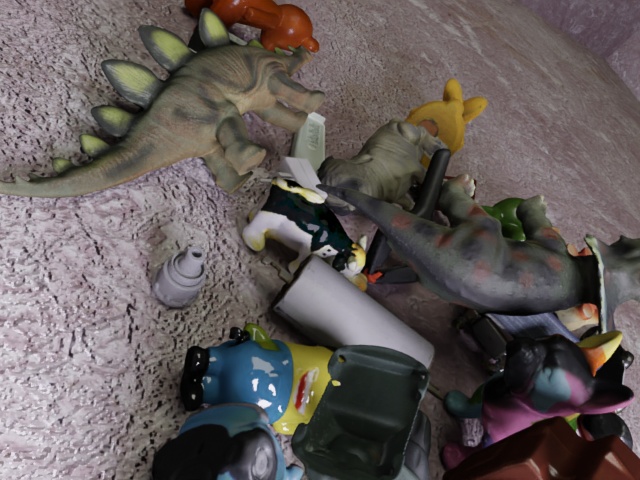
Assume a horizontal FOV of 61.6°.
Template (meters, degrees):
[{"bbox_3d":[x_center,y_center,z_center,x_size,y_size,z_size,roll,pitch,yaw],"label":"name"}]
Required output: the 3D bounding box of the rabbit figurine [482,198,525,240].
[{"bbox_3d":[0.287,0.005,0.841,0.159,0.121,0.170,15,56,2],"label":"rabbit figurine"}]

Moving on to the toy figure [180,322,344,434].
[{"bbox_3d":[-0.034,0.125,0.486,0.180,0.082,0.089,13,22,-22],"label":"toy figure"}]

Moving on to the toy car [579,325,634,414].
[{"bbox_3d":[0.425,0.198,0.816,0.073,0.056,0.202,42,37,11],"label":"toy car"}]

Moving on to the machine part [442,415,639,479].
[{"bbox_3d":[0.200,0.268,0.445,0.087,0.201,0.201,-20,68,-46],"label":"machine part"}]

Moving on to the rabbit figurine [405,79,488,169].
[{"bbox_3d":[0.219,-0.209,0.982,0.122,0.162,0.173,37,19,15],"label":"rabbit figurine"}]

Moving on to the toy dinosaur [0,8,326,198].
[{"bbox_3d":[-0.145,-0.149,0.627,0.198,0.105,0.471,43,49,-3],"label":"toy dinosaur"}]

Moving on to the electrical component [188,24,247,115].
[{"bbox_3d":[-0.141,-0.244,0.770,0.115,0.058,0.134,24,42,-18],"label":"electrical component"}]

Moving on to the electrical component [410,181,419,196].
[{"bbox_3d":[0.138,-0.115,0.905,0.094,0.021,0.063,40,38,0],"label":"electrical component"}]

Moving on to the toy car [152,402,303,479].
[{"bbox_3d":[-0.063,0.203,0.374,0.102,0.109,0.162,41,43,-33],"label":"toy car"}]

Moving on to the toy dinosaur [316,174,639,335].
[{"bbox_3d":[0.193,0.025,0.593,0.405,0.131,0.192,6,30,-4],"label":"toy dinosaur"}]

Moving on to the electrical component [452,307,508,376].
[{"bbox_3d":[0.220,0.133,0.722,0.102,0.045,0.078,54,12,13],"label":"electrical component"}]

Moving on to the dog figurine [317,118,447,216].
[{"bbox_3d":[0.072,-0.116,0.774,0.190,0.121,0.172,7,48,-33],"label":"dog figurine"}]

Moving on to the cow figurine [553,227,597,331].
[{"bbox_3d":[0.377,0.054,0.880,0.085,0.127,0.195,8,63,-33],"label":"cow figurine"}]

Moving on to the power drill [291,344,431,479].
[{"bbox_3d":[0.044,0.178,0.426,0.086,0.207,0.232,14,42,19],"label":"power drill"}]

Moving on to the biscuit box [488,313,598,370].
[{"bbox_3d":[0.296,0.119,0.746,0.202,0.063,0.059,43,12,-10],"label":"biscuit box"}]

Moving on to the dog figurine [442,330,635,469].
[{"bbox_3d":[0.235,0.182,0.545,0.191,0.219,0.108,35,42,-6],"label":"dog figurine"}]

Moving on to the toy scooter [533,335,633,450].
[{"bbox_3d":[0.314,0.213,0.664,0.184,0.075,0.135,-112,178,-54],"label":"toy scooter"}]

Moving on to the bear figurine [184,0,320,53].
[{"bbox_3d":[-0.104,-0.357,0.887,0.195,0.132,0.120,20,41,-51],"label":"bear figurine"}]

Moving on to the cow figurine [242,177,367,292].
[{"bbox_3d":[0.000,-0.002,0.623,0.167,0.098,0.068,34,33,-9],"label":"cow figurine"}]

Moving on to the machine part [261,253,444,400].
[{"bbox_3d":[0.035,0.093,0.577,0.243,0.079,0.079,37,38,-3],"label":"machine part"}]
